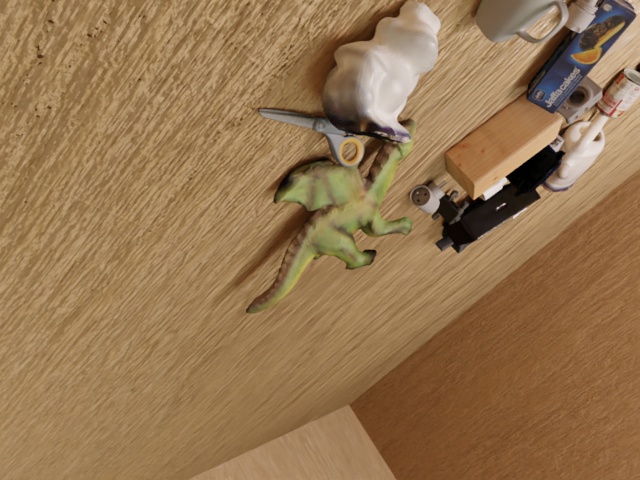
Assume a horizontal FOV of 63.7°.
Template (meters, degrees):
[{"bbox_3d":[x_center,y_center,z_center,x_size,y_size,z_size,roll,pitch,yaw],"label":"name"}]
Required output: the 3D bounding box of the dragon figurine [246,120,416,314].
[{"bbox_3d":[0.002,-0.041,0.816,0.411,0.124,0.238,-38,140,-2],"label":"dragon figurine"}]

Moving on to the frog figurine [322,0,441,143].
[{"bbox_3d":[0.070,-0.199,0.598,0.137,0.123,0.158,3,100,-45],"label":"frog figurine"}]

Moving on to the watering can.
[{"bbox_3d":[0.638,-0.205,1.323,0.353,0.105,0.219,-43,162,-30],"label":"watering can"}]
